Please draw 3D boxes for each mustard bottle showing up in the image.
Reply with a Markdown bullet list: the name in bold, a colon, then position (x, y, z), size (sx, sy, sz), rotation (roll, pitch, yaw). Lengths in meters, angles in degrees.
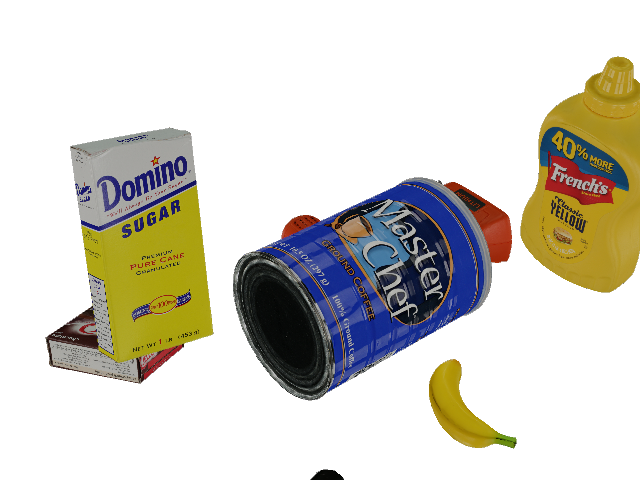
- **mustard bottle**: position (0.208, -0.054, 0.809), size (0.058, 0.192, 0.096), rotation (-30, 52, -29)

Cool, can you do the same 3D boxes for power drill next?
- **power drill**: position (0.078, 0.009, 0.977), size (0.187, 0.057, 0.185), rotation (-15, 30, -23)

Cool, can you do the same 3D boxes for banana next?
- **banana**: position (0.165, 0.197, 1.277), size (0.069, 0.037, 0.198), rotation (10, 21, -18)

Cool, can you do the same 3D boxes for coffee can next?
- **coffee can**: position (0.028, 0.029, 0.706), size (0.140, 0.103, 0.103), rotation (-25, 14, -31)

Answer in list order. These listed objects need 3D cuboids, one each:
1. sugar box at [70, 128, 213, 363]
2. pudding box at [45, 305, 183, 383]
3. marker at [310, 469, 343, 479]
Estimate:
- **sugar box**: position (-0.144, 0.002, 0.875), size (0.093, 0.176, 0.048), rotation (-16, 21, -33)
- **pudding box**: position (-0.211, 0.105, 1.102), size (0.114, 0.039, 0.089), rotation (5, 21, 22)
- **marker**: position (-0.023, 0.135, 0.474), size (0.020, 0.020, 0.120), rotation (0, 17, 32)
